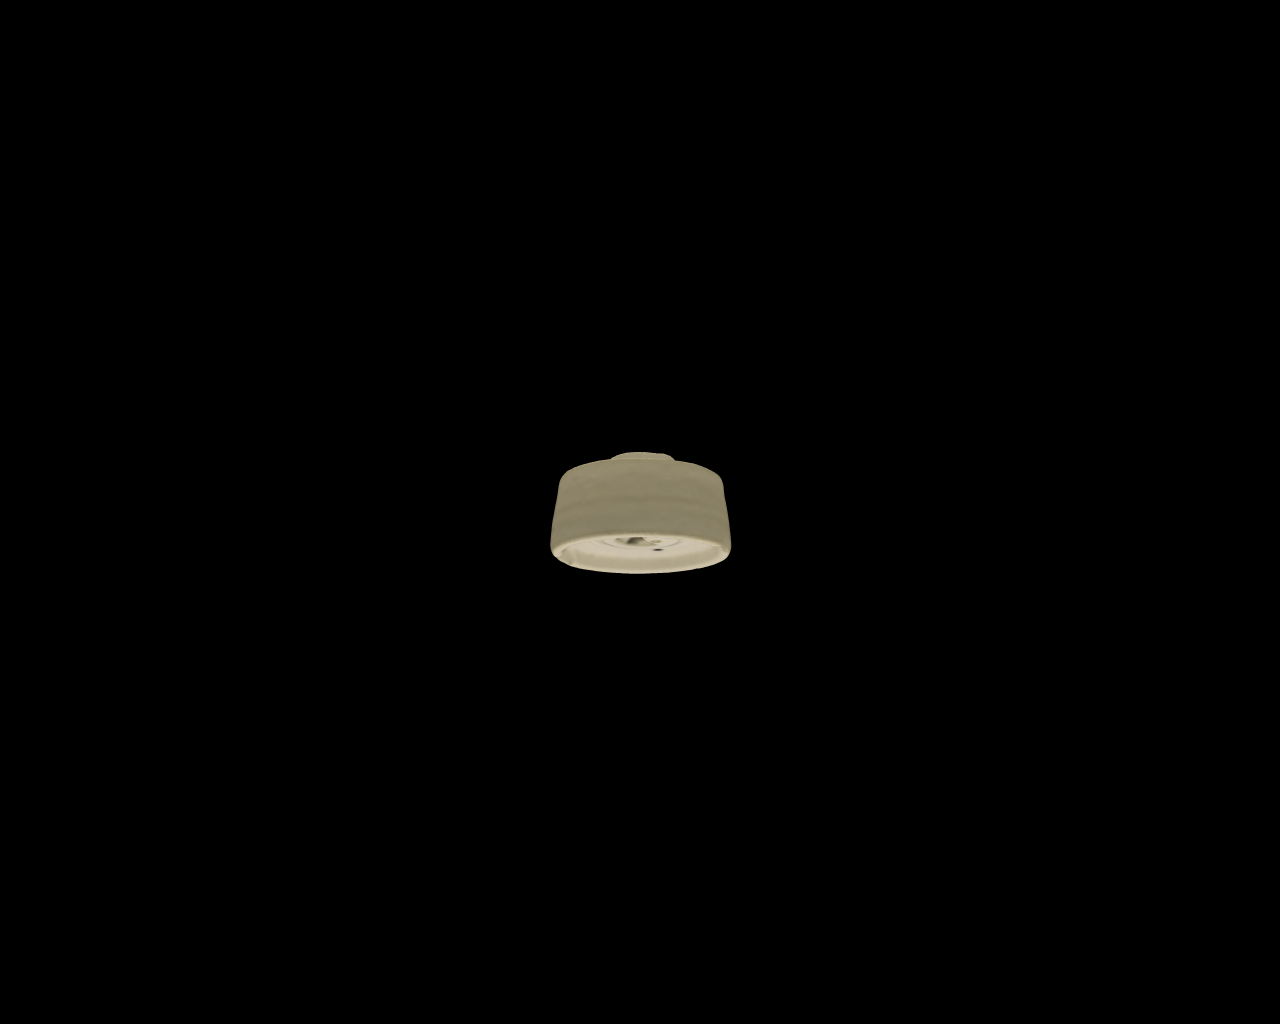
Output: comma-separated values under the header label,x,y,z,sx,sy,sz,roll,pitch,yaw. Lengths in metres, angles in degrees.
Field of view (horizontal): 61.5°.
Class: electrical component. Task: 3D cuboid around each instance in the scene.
label,x,y,z,sx,sy,sz,roll,pitch,yaw
electrical component,0.001,-0.003,0.650,0.108,0.060,0.108,0,-15,0
